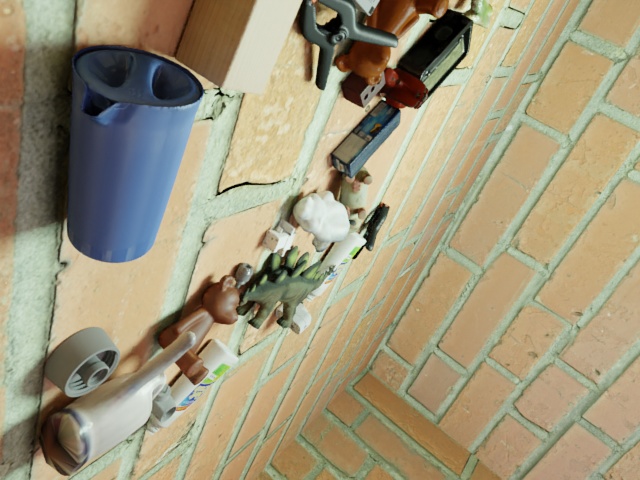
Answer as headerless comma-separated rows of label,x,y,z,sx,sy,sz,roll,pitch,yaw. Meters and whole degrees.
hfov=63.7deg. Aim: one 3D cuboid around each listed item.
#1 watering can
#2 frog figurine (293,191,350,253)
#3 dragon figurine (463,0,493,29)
watering can,-0.361,0.290,0.913,0.227,0.105,0.341,-26,160,-53
frog figurine,0.004,-0.061,1.205,0.156,0.122,0.140,72,23,-55
dragon figurine,0.372,-0.641,1.141,0.243,0.124,0.403,-45,151,-4
